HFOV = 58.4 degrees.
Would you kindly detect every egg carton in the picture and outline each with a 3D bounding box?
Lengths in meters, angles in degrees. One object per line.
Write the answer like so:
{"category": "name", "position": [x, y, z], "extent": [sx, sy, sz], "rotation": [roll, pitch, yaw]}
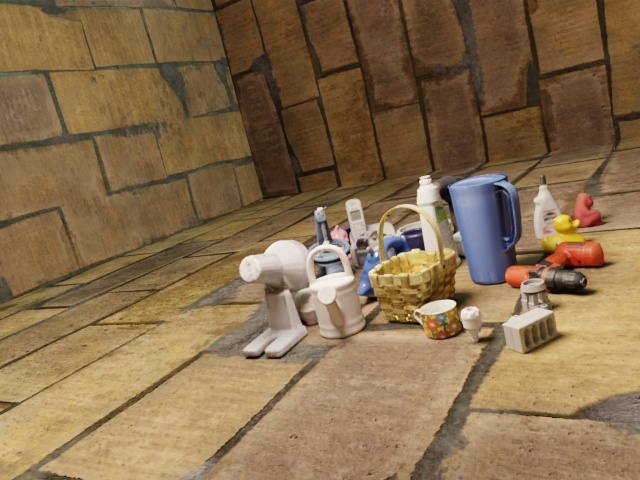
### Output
{"category": "egg carton", "position": [0.014, 0.145, 1.364], "extent": [0.150, 0.069, 0.107], "rotation": [-17, 12, -16]}

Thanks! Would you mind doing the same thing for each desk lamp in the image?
{"category": "desk lamp", "position": [-0.096, 0.119, 1.257], "extent": [0.117, 0.214, 0.204], "rotation": [-7, 13, 29]}

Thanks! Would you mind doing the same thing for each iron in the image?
{"category": "iron", "position": [0.183, 0.052, 1.432], "extent": [0.118, 0.141, 0.259], "rotation": [-6, 14, 32]}

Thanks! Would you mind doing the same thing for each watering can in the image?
{"category": "watering can", "position": [0.030, 0.105, 1.221], "extent": [0.101, 0.194, 0.172], "rotation": [-16, 12, -11]}

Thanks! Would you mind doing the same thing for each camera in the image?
{"category": "camera", "position": [0.177, 0.015, 1.722], "extent": [0.142, 0.101, 0.137], "rotation": [-6, 14, 33]}

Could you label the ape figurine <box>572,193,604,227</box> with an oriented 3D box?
{"category": "ape figurine", "position": [0.729, -0.084, 1.570], "extent": [0.076, 0.092, 0.078], "rotation": [-10, 12, 18]}

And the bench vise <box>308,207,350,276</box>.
{"category": "bench vise", "position": [0.005, 0.009, 1.651], "extent": [0.122, 0.220, 0.206], "rotation": [-19, 13, -23]}

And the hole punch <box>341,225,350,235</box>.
{"category": "hole punch", "position": [0.078, -0.005, 1.963], "extent": [0.109, 0.091, 0.100], "rotation": [-21, 14, -33]}

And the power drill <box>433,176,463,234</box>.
{"category": "power drill", "position": [0.401, -0.095, 1.713], "extent": [0.075, 0.208, 0.230], "rotation": [-6, 14, 32]}

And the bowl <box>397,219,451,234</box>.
{"category": "bowl", "position": [0.321, -0.009, 1.736], "extent": [0.167, 0.075, 0.167], "rotation": [-13, 11, 3]}

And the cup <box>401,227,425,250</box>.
{"category": "cup", "position": [0.289, 0.017, 1.592], "extent": [0.117, 0.095, 0.092], "rotation": [-8, 13, 25]}

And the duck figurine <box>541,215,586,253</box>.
{"category": "duck figurine", "position": [0.599, -0.018, 1.419], "extent": [0.104, 0.086, 0.077], "rotation": [-13, 12, 3]}

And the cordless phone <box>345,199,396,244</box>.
{"category": "cordless phone", "position": [0.160, -0.048, 1.835], "extent": [0.147, 0.185, 0.094], "rotation": [-14, 12, -2]}

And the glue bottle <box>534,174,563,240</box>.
{"category": "glue bottle", "position": [0.608, -0.091, 1.539], "extent": [0.078, 0.173, 0.037], "rotation": [-14, 12, 0]}

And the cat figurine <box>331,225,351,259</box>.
{"category": "cat figurine", "position": [0.052, 0.013, 1.837], "extent": [0.067, 0.118, 0.128], "rotation": [-6, 14, 34]}
